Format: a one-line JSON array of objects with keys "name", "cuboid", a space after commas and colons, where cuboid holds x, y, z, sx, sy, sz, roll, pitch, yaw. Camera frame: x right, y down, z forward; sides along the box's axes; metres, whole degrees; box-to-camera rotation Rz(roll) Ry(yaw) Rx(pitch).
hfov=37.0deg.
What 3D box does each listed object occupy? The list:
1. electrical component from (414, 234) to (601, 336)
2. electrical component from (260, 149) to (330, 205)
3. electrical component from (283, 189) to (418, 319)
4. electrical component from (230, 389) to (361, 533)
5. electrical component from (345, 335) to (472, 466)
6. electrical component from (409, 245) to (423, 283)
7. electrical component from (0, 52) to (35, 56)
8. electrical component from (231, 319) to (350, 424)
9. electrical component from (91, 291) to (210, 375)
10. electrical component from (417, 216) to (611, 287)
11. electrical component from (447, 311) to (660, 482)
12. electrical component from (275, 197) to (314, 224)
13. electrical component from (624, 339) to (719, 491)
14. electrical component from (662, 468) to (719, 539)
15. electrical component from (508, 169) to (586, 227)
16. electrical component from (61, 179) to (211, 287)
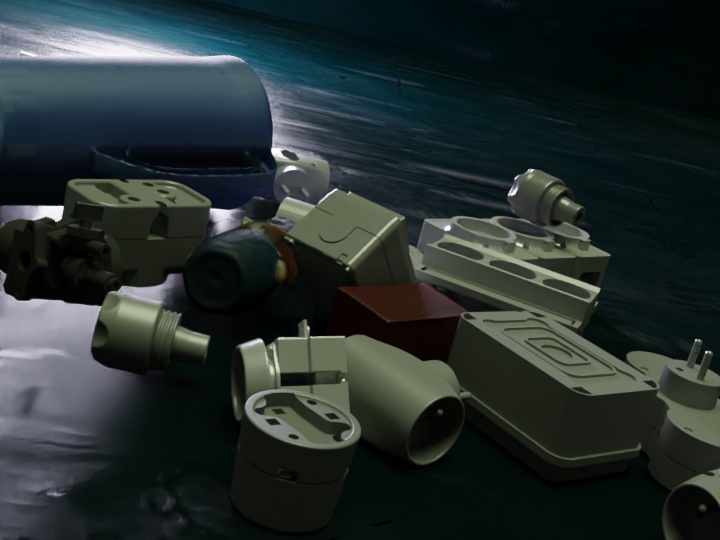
[{"name": "electrical component", "cuboid": [0.103, 0.026, 0.780, 0.121, 0.063, 0.079, 20, 18, 18]}, {"name": "electrical component", "cuboid": [-0.067, -0.083, 1.009, 0.077, 0.043, 0.079, 8, 19, -20]}, {"name": "electrical component", "cuboid": [0.000, 0.000, 0.734, 0.062, 0.096, 0.061, 27, 60, 34]}, {"name": "electrical component", "cuboid": [-0.032, 0.089, 0.503, 0.055, 0.047, 0.055, 13, 18, -4]}, {"name": "electrical component", "cuboid": [0.030, 0.071, 0.614, 0.079, 0.043, 0.077, -2, 24, -43]}, {"name": "electrical component", "cuboid": [0.033, 0.001, 0.836, 0.048, 0.048, 0.062, 24, 13, 26]}, {"name": "electrical component", "cuboid": [-0.280, -0.134, 0.919, 0.056, 0.089, 0.050, 17, 17, 9]}, {"name": "electrical component", "cuboid": [-0.038, 0.060, 0.577, 0.055, 0.066, 0.048, 0, -13, -18]}, {"name": "electrical component", "cuboid": [-0.116, 0.038, 0.600, 0.062, 0.043, 0.043, 14, 17, -5]}, {"name": "electrical component", "cuboid": [0.128, -0.007, 0.902, 0.150, 0.061, 0.089, -3, 24, -43]}, {"name": "electrical component", "cuboid": [0.111, 0.074, 0.650, 0.078, 0.057, 0.113, 0, 22, -38]}, {"name": "electrical component", "cuboid": [-0.027, -0.026, 0.869, 0.081, 0.043, 0.043, 18, 18, 9]}, {"name": "electrical component", "cuboid": [0.205, 0.080, 0.677, 0.052, 0.073, 0.138, 12, 18, -7]}, {"name": "electrical component", "cuboid": [0.210, 0.139, 0.551, 0.077, 0.044, 0.079, 4, 21, -31]}, {"name": "electrical component", "cuboid": [0.159, -0.056, 0.898, 0.062, 0.043, 0.043, 30, 23, 37]}, {"name": "electrical component", "cuboid": [-0.155, -0.026, 0.738, 0.095, 0.059, 0.054, -4, 25, -46]}]
